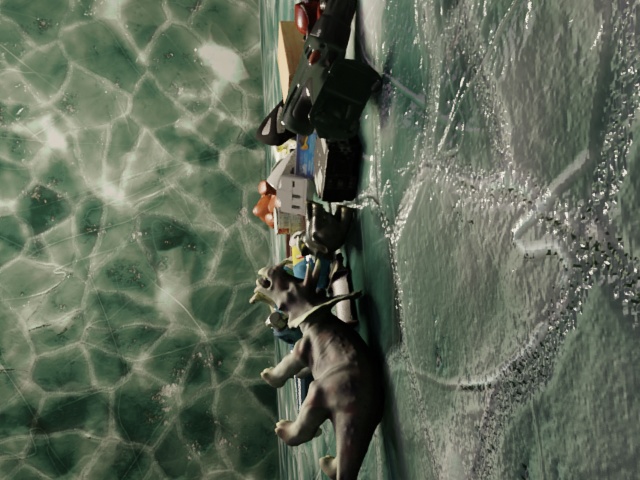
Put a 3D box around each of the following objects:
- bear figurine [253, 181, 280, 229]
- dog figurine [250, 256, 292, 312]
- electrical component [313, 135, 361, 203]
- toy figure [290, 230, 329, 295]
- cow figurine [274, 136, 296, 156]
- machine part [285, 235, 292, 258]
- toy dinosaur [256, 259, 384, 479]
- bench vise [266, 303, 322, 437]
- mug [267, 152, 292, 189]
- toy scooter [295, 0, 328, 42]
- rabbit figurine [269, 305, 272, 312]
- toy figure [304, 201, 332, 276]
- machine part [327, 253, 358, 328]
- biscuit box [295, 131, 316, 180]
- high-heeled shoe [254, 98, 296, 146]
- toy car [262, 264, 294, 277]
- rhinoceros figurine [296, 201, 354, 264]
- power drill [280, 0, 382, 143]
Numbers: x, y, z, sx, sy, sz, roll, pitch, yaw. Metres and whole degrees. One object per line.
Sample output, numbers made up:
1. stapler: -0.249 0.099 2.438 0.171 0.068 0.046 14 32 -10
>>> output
1. bear figurine: -0.129 -0.089 1.410 0.196 0.132 0.120 -10 91 53
2. dog figurine: -0.056 0.154 1.354 0.172 0.190 0.121 -46 9 23
3. electrical component: 0.025 -0.128 0.886 0.134 0.058 0.115 97 169 -46
4. toy figure: -0.025 0.058 1.182 0.089 0.082 0.180 104 159 -54
5. cow figurine: -0.062 -0.243 1.351 0.068 0.098 0.167 20 -123 -63
6. machine part: -0.063 0.008 1.487 0.179 0.056 0.179 179 89 -81
7. toy dinosaur: 0.024 0.199 0.776 0.192 0.131 0.405 -51 45 21
8. bench vise: -0.025 0.230 0.981 0.223 0.129 0.241 63 -160 -54
9. mug: -0.067 -0.164 1.280 0.107 0.080 0.110 -50 42 9
10. toy scooter: 0.000 -0.360 0.935 0.184 0.075 0.135 -116 25 -57
11. rabbit figurine: -0.068 0.163 1.488 0.170 0.121 0.159 -42 -56 -78
12. toy figure: -0.003 -0.003 1.105 0.064 0.058 0.154 168 105 -74
13. machine part: 0.037 0.098 0.944 0.084 0.039 0.139 111 158 -49
14. biscuit box: -0.007 -0.210 1.007 0.063 0.059 0.202 -70 -10 -46
15. high-heeled shoe: -0.093 -0.347 1.294 0.086 0.145 0.248 142 124 -78
16. toy car: -0.052 0.109 1.253 0.103 0.161 0.109 -52 13 -27
17. rhinoceros figurine: 0.006 -0.012 0.949 0.190 0.073 0.112 175 99 -79
18. power drill: 0.015 -0.244 0.771 0.232 0.086 0.207 -63 31 23
